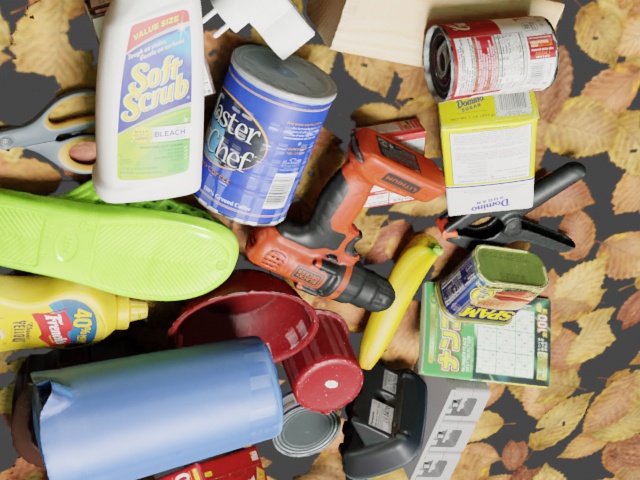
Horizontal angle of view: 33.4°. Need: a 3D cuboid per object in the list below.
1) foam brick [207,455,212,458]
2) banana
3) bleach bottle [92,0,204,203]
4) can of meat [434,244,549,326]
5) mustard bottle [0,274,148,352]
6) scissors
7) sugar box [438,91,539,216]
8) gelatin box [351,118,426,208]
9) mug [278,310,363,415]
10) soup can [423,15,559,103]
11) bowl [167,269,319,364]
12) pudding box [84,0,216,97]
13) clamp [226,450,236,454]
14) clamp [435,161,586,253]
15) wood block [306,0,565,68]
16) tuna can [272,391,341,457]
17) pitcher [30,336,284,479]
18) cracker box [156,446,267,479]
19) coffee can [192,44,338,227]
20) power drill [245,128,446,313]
[{"bbox_3d":[-0.139,0.198,1.208,0.051,0.078,0.053,24,114,-29],"label":"foam brick"},{"bbox_3d":[0.088,0.059,1.193,0.037,0.069,0.198,27,125,2],"label":"banana"},{"bbox_3d":[-0.150,-0.155,0.913,0.102,0.068,0.251,-7,126,-15],"label":"bleach bottle"},{"bbox_3d":[0.195,0.051,1.207,0.102,0.057,0.084,7,145,-25],"label":"can of meat"},{"bbox_3d":[-0.272,0.073,1.087,0.191,0.058,0.096,-1,136,-19],"label":"mustard bottle"},{"bbox_3d":[-0.280,-0.082,1.002,0.201,0.016,0.096,-22,128,-2],"label":"scissors"},{"bbox_3d":[0.169,-0.086,1.077,0.093,0.048,0.176,-5,155,6],"label":"sugar box"},{"bbox_3d":[0.070,-0.078,1.110,0.073,0.030,0.089,-10,129,-12],"label":"gelatin box"},{"bbox_3d":[0.001,0.150,1.217,0.093,0.081,0.117,-9,126,-12],"label":"mug"},{"bbox_3d":[0.150,-0.160,0.939,0.102,0.068,0.068,-8,126,-13],"label":"soup can"},{"bbox_3d":[-0.084,0.078,1.138,0.162,0.055,0.162,-7,145,-5],"label":"bowl"},{"bbox_3d":[-0.152,-0.173,0.966,0.090,0.039,0.113,-18,130,-6],"label":"pudding box"},{"bbox_3d":[-0.081,0.329,1.329,0.164,0.036,0.210,32,126,-11],"label":"clamp"},{"bbox_3d":[0.217,-0.018,1.196,0.171,0.039,0.120,-14,123,0],"label":"clamp"},{"bbox_3d":[0.104,-0.215,0.986,0.205,0.091,0.090,7,123,-23],"label":"wood block"},{"bbox_3d":[-0.020,0.220,1.291,0.086,0.034,0.086,-9,126,-12],"label":"tuna can"},{"bbox_3d":[-0.165,0.180,1.089,0.242,0.149,0.145,-11,93,-13],"label":"pitcher"},{"bbox_3d":[-0.181,0.307,1.197,0.214,0.072,0.164,-24,169,16],"label":"cracker box"},{"bbox_3d":[-0.056,-0.099,1.008,0.102,0.103,0.140,10,121,-24],"label":"coffee can"},{"bbox_3d":[0.043,-0.012,1.095,0.184,0.057,0.188,24,121,-29],"label":"power drill"}]
